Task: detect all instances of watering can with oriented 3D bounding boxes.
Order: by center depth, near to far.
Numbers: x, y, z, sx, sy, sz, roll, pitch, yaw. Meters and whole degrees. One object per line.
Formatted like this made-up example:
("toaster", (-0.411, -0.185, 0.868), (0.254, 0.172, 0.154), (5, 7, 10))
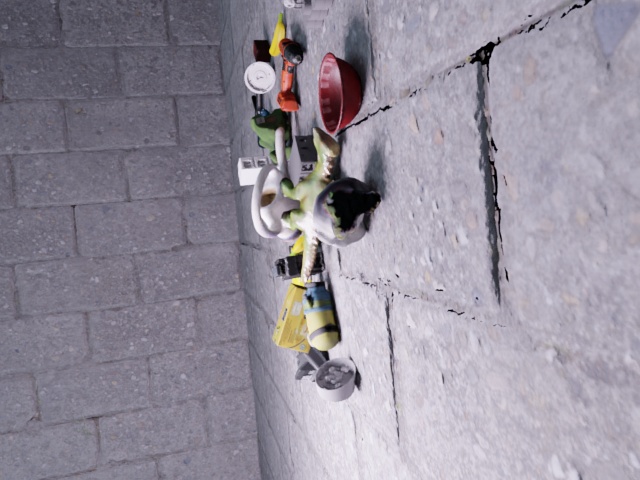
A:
("watering can", (-0.110, -0.144, 1.499), (0.220, 0.104, 0.356), (55, -142, -46))

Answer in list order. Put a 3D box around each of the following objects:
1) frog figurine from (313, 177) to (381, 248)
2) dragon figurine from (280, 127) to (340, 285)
("frog figurine", (0.044, -0.051, 1.032), (0.158, 0.123, 0.139), (118, 177, -79))
("dragon figurine", (0.004, -0.061, 1.214), (0.244, 0.122, 0.406), (-155, 59, -64))
